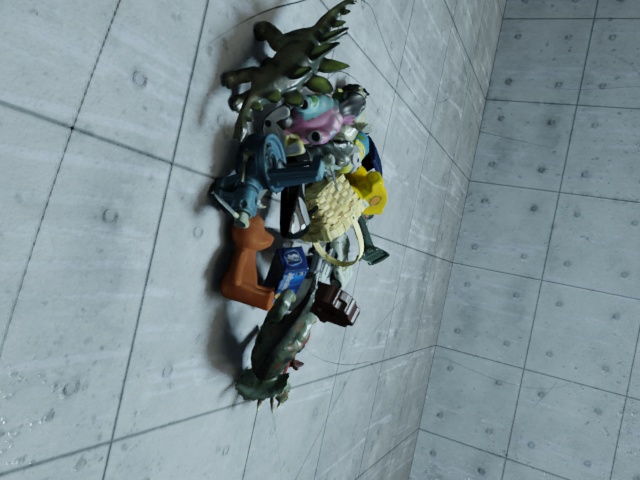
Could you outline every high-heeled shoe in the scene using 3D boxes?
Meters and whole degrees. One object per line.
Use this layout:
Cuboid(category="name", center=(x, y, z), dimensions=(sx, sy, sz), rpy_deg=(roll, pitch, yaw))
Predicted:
Cuboid(category="high-heeled shoe", center=(-0.080, -0.127, 1.214), dimensions=(0.145, 0.086, 0.248), rpy_deg=(-39, 109, -44))

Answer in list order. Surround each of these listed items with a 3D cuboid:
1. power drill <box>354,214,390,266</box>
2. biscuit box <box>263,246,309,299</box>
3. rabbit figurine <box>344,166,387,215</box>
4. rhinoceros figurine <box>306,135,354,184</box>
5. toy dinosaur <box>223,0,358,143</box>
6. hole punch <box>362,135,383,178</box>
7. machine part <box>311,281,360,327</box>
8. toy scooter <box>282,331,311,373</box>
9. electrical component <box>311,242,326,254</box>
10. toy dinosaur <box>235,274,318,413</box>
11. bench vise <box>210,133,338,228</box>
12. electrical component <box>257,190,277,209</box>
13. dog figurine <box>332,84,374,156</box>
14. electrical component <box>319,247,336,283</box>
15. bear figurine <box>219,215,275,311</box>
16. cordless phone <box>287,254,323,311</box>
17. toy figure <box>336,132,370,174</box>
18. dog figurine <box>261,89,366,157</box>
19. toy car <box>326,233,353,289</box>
Cuboid(category="power drill", center=(0.138, -0.031, 1.629), dimensions=(0.232, 0.086, 0.207), rpy_deg=(21, 49, -57))
Cuboid(category="biscuit box", center=(-0.082, 0.090, 1.219), dimensions=(0.202, 0.059, 0.063), rpy_deg=(116, -37, -55))
Cuboid(category="rabbit figurine", center=(0.130, -0.160, 1.561), dimensions=(0.122, 0.173, 0.162), rpy_deg=(-44, 140, 15))
Cuboid(category="rhinoceros figurine", center=(0.006, -0.205, 1.333), dimensions=(0.190, 0.112, 0.073), rpy_deg=(-18, 152, -32))
Cuboid(category="toy dinosaur", center=(-0.042, -0.369, 1.082), dimensions=(0.471, 0.199, 0.105), rpy_deg=(-63, 153, -25))
Cuboid(category="hole punch", center=(0.151, -0.249, 1.651), dimensions=(0.142, 0.092, 0.116), rpy_deg=(56, 47, -52))
Cuboid(category="machine part", center=(0.022, 0.176, 1.468), dimensions=(0.056, 0.180, 0.179), rpy_deg=(-62, 150, -25))
Cuboid(category="toy scooter", center=(-0.071, 0.288, 1.431), dimensions=(0.184, 0.075, 0.135), rpy_deg=(-68, 152, -15))
Cuboid(category="electrical component", center=(-0.003, -0.005, 1.507), dimensions=(0.094, 0.021, 0.063), rpy_deg=(-55, 145, -38))
Cuboid(category="toy dinosaur", center=(-0.097, 0.242, 1.187), dimensions=(0.404, 0.131, 0.192), rpy_deg=(107, 3, -50))
Cuboid(category="bench vise", center=(-0.090, -0.126, 1.057), dimensions=(0.128, 0.241, 0.224), rpy_deg=(69, 25, -42))
Cuboid(category="electrical component", center=(-0.132, -0.116, 1.174), dimensions=(0.102, 0.045, 0.078), rpy_deg=(-55, 147, -40))
Cuboid(category="dog figurine", center=(0.065, -0.321, 1.458), dimensions=(0.121, 0.172, 0.191), rpy_deg=(40, 30, -25))
Cuboid(category="electrical component", center=(0.001, 0.076, 1.518), dimensions=(0.074, 0.048, 0.119), rpy_deg=(43, 61, -61))
Cuboid(category="bear figurine", center=(-0.139, 0.036, 1.140), dimensions=(0.120, 0.132, 0.195), rpy_deg=(157, -50, -85))
Cuboid(category="cordless phone", center=(-0.036, 0.104, 1.309), dimensions=(0.184, 0.089, 0.146), rpy_deg=(155, -47, -70))
Cuboid(category="toy figure", center=(0.089, -0.253, 1.531), dimensions=(0.082, 0.089, 0.180), rpy_deg=(63, 35, -33))
Cuboid(category="dog figurine", center=(-0.004, -0.268, 1.185), dimensions=(0.219, 0.192, 0.108), rpy_deg=(-38, 108, -53))
Cuboid(category="toy car", center=(0.064, 0.068, 1.633), dimensions=(0.073, 0.056, 0.201), rpy_deg=(-51, 143, -44))
